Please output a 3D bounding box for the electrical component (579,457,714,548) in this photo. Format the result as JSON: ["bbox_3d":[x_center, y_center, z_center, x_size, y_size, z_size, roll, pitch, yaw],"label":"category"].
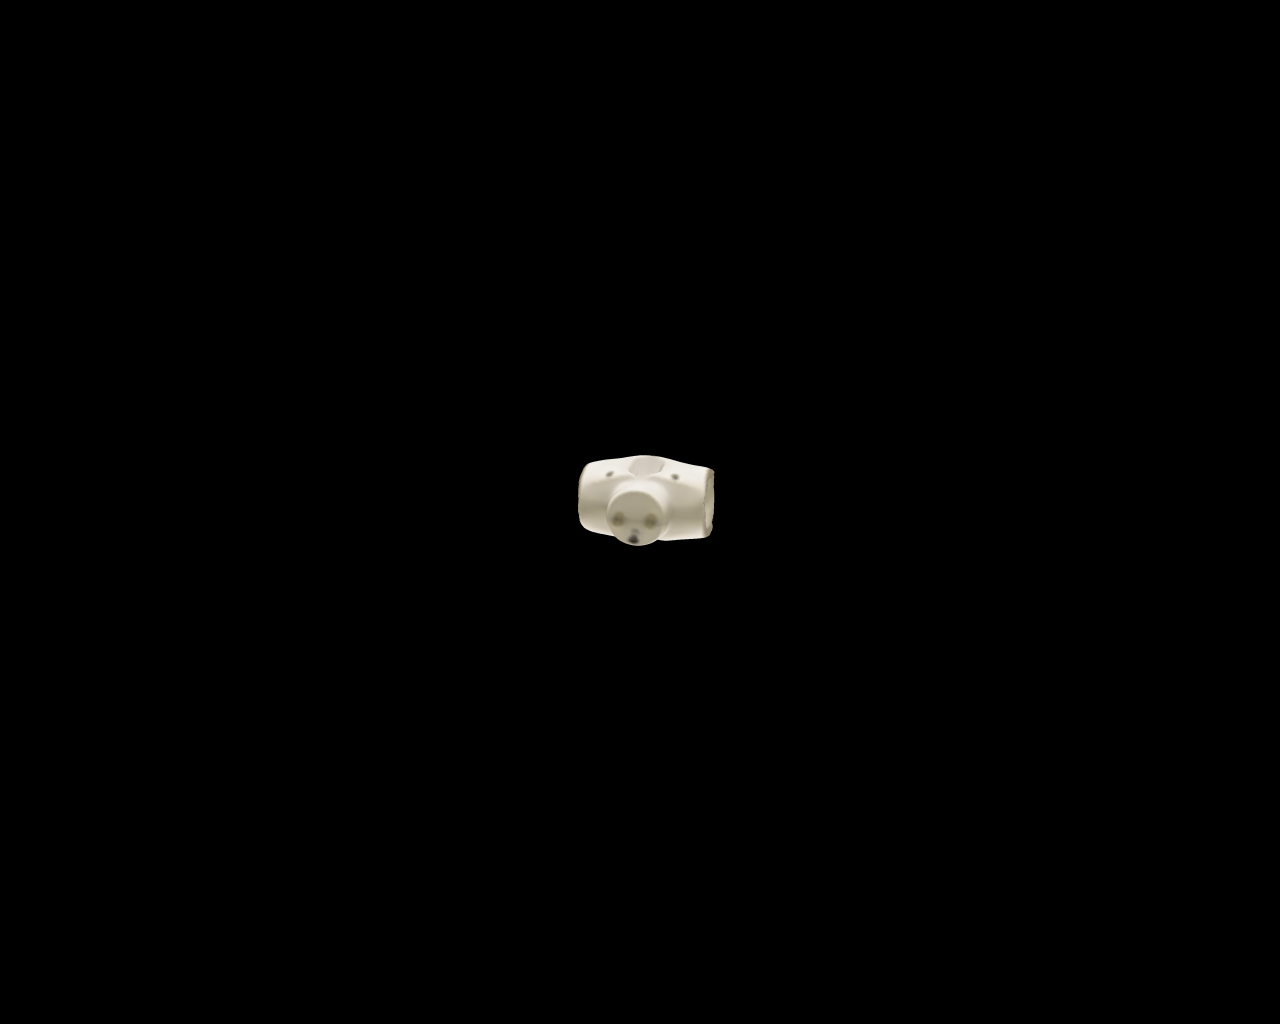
[{"bbox_3d":[0.001,-0.003,0.650,0.077,0.043,0.079,4,20,12],"label":"electrical component"}]
